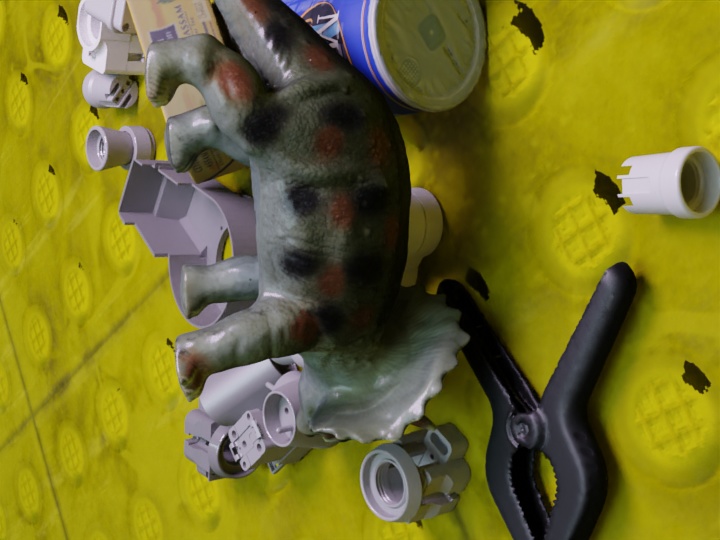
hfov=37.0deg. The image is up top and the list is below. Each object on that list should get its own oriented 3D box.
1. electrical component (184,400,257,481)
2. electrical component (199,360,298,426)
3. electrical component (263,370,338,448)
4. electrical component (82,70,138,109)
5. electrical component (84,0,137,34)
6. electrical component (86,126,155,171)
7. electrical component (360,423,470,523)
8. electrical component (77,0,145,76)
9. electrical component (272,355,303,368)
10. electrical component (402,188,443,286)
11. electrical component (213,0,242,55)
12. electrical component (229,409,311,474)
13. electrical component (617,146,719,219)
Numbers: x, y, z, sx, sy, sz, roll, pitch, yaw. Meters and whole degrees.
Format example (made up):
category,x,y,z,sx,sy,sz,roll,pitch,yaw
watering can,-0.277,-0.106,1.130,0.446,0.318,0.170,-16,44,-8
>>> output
category,x,y,z,sx,sy,sz,roll,pitch,yaw
electrical component,-0.121,0.154,0.969,0.057,0.058,0.078,17,107,50
electrical component,-0.097,0.086,0.936,0.077,0.043,0.079,-35,30,19
electrical component,-0.044,0.105,0.858,0.079,0.077,0.044,27,115,45
electrical component,-0.253,-0.183,1.094,0.046,0.040,0.040,14,105,43
electrical component,-0.198,-0.276,0.985,0.057,0.078,0.113,34,120,35
electrical component,-0.239,-0.121,1.072,0.045,0.055,0.045,8,101,49
electrical component,0.038,0.151,0.784,0.058,0.057,0.078,46,127,35
electrical component,-0.241,-0.241,1.059,0.050,0.056,0.089,32,118,43
electrical component,-0.044,0.058,0.877,0.055,0.045,0.045,3,97,48
electrical component,0.000,0.000,0.795,0.052,0.074,0.138,51,130,32
electrical component,-0.092,-0.208,0.899,0.043,0.043,0.081,-44,62,43
electrical component,-0.072,0.139,0.905,0.081,0.064,0.042,-49,60,41
electrical component,0.175,-0.049,0.613,0.046,0.040,0.040,3,97,55
